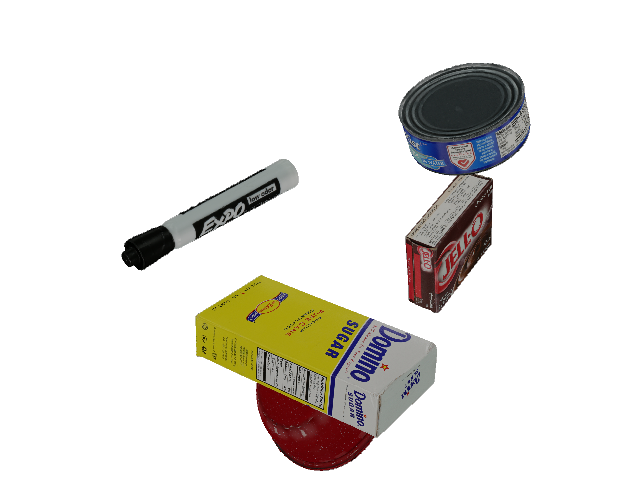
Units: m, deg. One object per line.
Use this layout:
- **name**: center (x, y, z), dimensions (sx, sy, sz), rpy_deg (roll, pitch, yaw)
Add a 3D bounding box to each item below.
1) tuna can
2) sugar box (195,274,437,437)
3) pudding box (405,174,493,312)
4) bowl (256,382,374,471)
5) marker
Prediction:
- **tuna can**: center (0.099, -0.083, 0.727), dimensions (0.086, 0.033, 0.086), rpy_deg (-13, 40, 11)
- **sugar box**: center (-0.004, 0.087, 0.854), dimensions (0.176, 0.048, 0.093), rpy_deg (17, 30, 29)
- **pudding box**: center (0.125, 0.000, 1.029), dimensions (0.039, 0.090, 0.113), rpy_deg (22, 52, 25)
- **bowl**: center (-0.011, 0.145, 1.059), dimensions (0.162, 0.162, 0.055), rpy_deg (0, -15, 40)
- **marker**: center (-0.063, -0.015, 0.616), dimensions (0.120, 0.020, 0.020), rpy_deg (-30, 17, -32)
